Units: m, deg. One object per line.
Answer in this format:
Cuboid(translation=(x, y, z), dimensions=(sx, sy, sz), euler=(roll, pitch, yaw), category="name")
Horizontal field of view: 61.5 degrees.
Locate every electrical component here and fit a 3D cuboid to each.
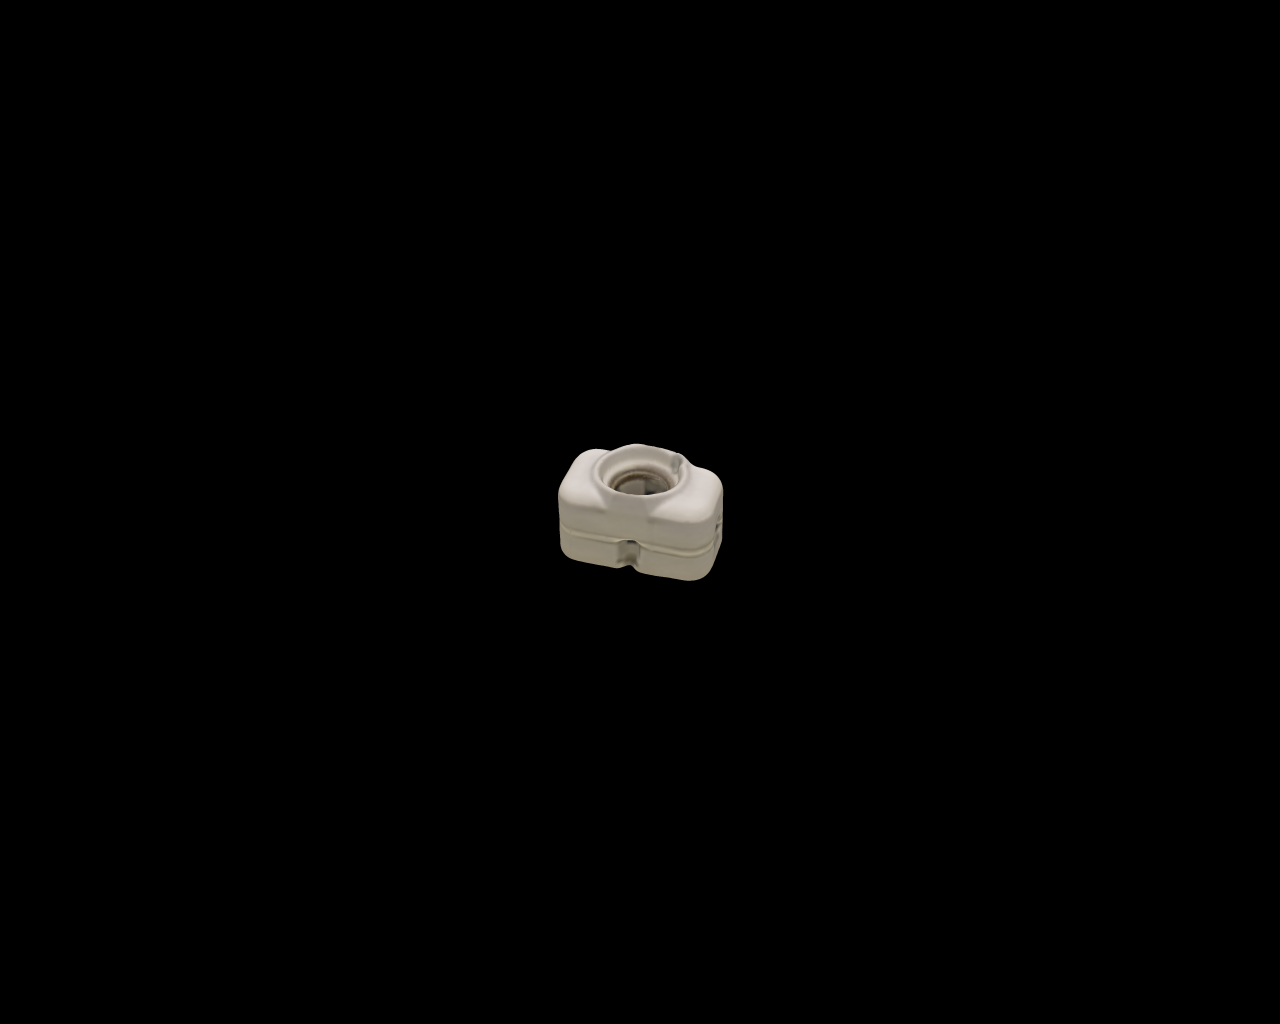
Cuboid(translation=(0.001, -0.003, 0.650), dimensions=(0.095, 0.059, 0.054), euler=(11, 40, 13), category="electrical component")
